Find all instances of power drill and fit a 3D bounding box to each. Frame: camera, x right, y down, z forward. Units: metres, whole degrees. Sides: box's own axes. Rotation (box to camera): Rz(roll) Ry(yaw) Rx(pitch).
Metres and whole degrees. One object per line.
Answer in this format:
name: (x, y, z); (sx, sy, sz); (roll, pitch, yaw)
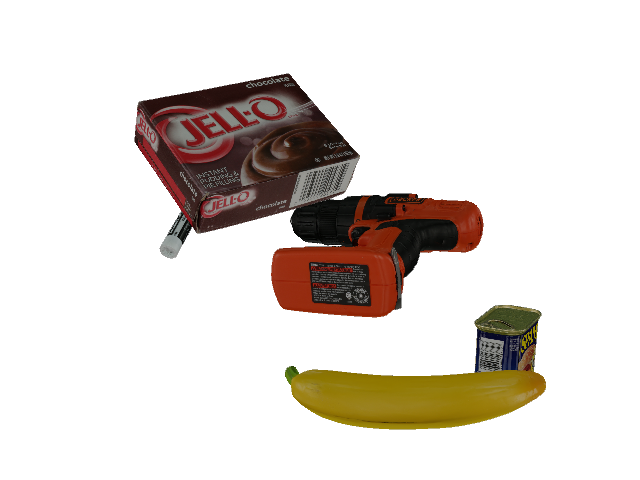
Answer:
power drill: (0.030, 0.004, 0.920); (0.185, 0.057, 0.187); (0, 19, 25)

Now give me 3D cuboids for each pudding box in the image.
pudding box: (-0.047, -0.057, 0.665); (0.113, 0.039, 0.090); (-15, 52, -32)

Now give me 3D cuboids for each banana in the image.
banana: (0.061, 0.109, 0.770); (0.198, 0.037, 0.069); (2, 28, 14)

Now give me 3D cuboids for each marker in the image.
marker: (-0.135, -0.029, 1.102); (0.020, 0.020, 0.121); (0, 42, 22)

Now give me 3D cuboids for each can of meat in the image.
can of meat: (0.208, 0.126, 1.193); (0.058, 0.084, 0.102); (8, 13, 24)
